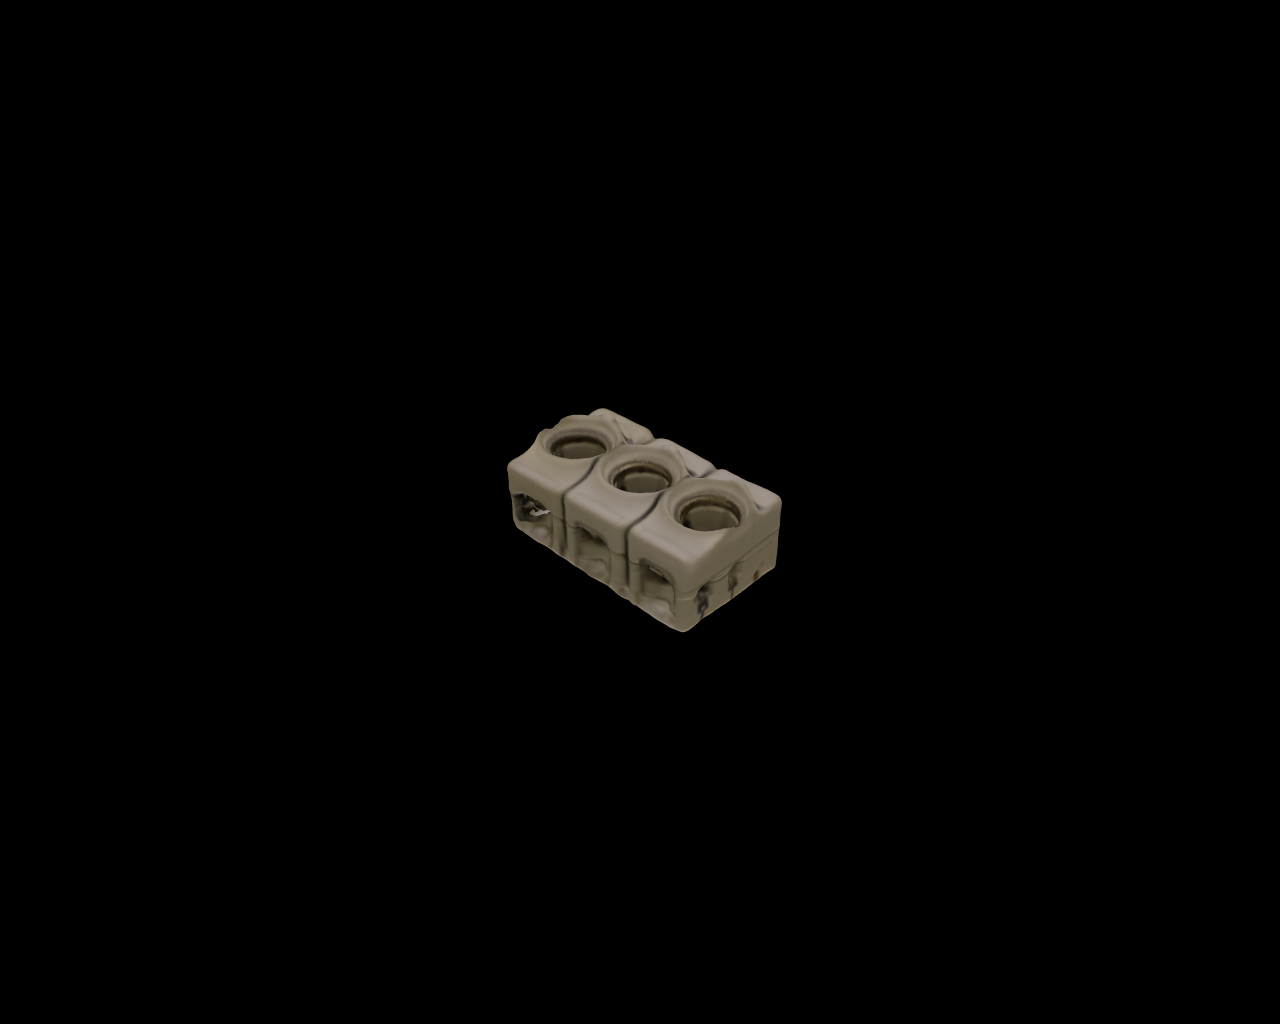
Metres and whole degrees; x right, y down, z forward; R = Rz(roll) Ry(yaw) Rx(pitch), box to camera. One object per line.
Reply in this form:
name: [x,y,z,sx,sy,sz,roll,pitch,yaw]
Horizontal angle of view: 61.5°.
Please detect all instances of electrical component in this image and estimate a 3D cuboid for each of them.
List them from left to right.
electrical component: [0.001,-0.003,0.650,0.150,0.061,0.090,30,46,33]
